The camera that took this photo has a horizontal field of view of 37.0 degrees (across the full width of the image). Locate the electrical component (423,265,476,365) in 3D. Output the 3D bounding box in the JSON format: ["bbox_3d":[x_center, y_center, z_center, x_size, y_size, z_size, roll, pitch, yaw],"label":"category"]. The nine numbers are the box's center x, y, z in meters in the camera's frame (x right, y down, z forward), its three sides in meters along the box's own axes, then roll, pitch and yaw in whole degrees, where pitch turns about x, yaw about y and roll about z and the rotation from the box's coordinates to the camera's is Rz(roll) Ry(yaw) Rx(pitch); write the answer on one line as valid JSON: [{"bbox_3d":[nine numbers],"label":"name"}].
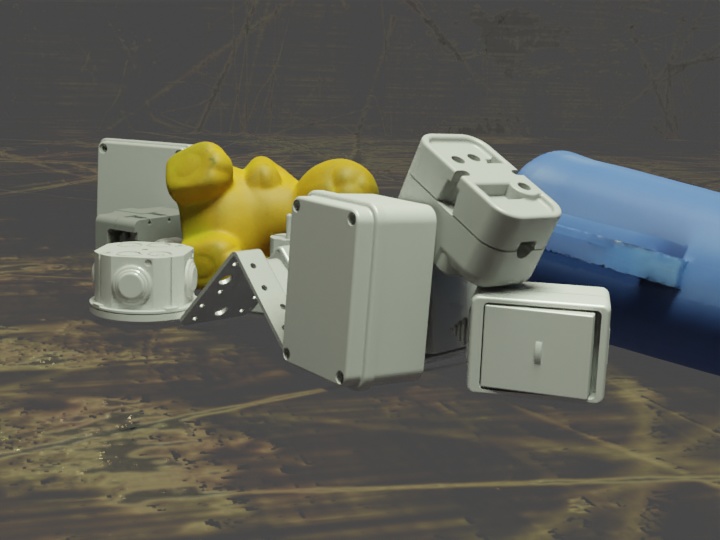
[{"bbox_3d":[0.044,0.010,0.714,0.061,0.096,0.062,12,15,43],"label":"electrical component"}]

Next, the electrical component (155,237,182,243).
[{"bbox_3d":[-0.163,-0.012,0.955,0.035,0.035,0.061,6,9,17],"label":"electrical component"}]

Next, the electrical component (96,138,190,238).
[{"bbox_3d":[-0.203,-0.074,1.070,0.109,0.108,0.056,7,9,23],"label":"electrical component"}]

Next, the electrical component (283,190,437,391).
[{"bbox_3d":[-0.002,0.011,0.660,0.057,0.113,0.078,-2,12,-36],"label":"electrical component"}]

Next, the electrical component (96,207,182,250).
[{"bbox_3d":[-0.197,-0.028,0.987,0.056,0.050,0.089,9,13,30],"label":"electrical component"}]

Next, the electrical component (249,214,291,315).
[{"bbox_3d":[-0.052,-0.007,0.836,0.047,0.076,0.066,7,12,22],"label":"electrical component"}]

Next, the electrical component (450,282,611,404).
[{"bbox_3d":[0.101,0.042,0.649,0.096,0.061,0.061,4,11,11],"label":"electrical component"}]

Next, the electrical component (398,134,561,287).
[{"bbox_3d":[0.069,-0.034,0.658,0.054,0.059,0.095,-4,38,-38],"label":"electrical component"}]

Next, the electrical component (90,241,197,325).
[{"bbox_3d":[-0.160,0.009,0.798,0.080,0.051,0.080,2,11,0],"label":"electrical component"}]
